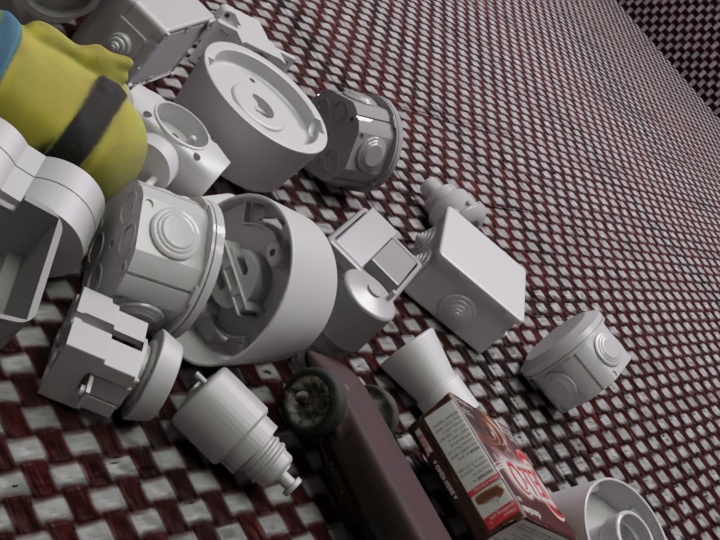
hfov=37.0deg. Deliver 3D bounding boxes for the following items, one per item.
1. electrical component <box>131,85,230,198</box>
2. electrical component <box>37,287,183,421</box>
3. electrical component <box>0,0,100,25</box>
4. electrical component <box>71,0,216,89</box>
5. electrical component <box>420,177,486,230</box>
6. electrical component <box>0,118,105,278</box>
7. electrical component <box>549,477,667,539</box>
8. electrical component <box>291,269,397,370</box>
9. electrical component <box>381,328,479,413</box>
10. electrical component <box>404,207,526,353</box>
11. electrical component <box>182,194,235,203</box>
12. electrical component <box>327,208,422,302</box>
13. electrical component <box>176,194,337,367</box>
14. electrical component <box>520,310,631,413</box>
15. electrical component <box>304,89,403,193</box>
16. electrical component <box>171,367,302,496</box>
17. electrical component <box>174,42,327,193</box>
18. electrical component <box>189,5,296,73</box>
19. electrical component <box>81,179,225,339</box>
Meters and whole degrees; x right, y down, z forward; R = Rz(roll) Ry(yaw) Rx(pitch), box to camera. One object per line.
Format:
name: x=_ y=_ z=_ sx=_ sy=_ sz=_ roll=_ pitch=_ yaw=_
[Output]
electrical component: x=-0.130 y=-0.071 z=0.680 sx=0.077 sy=0.044 sz=0.079 roll=41 pitch=27 yaw=-9
electrical component: x=-0.121 y=0.045 z=0.529 sx=0.055 sy=0.048 sz=0.066 roll=26 pitch=31 yaw=-19
electrical component: x=-0.199 y=-0.200 z=0.706 sx=0.050 sy=0.089 sz=0.055 roll=58 pitch=10 yaw=-47
electrical component: x=-0.159 y=-0.171 z=0.762 sx=0.061 sy=0.062 sz=0.096 roll=44 pitch=26 yaw=-2
electrical component: x=0.078 y=-0.056 z=0.958 sx=0.048 sy=0.048 sz=0.062 roll=2 pitch=42 yaw=-54
electrical component: x=-0.198 y=-0.038 z=0.528 sx=0.138 sy=0.052 sz=0.073 roll=34 pitch=40 yaw=-21
electrical component: x=0.163 y=0.191 z=0.731 sx=0.099 sy=0.064 sz=0.099 roll=26 pitch=46 yaw=-31
electrical component: x=-0.014 y=0.034 z=0.659 sx=0.040 sy=0.078 sz=0.040 roll=35 pitch=28 yaw=-21
electrical component: x=0.050 y=0.078 z=0.731 sx=0.065 sy=0.044 sz=0.044 roll=54 pitch=27 yaw=7
electrical component: x=0.085 y=0.009 z=0.867 sx=0.100 sy=0.048 sz=0.099 roll=39 pitch=27 yaw=-12
electrical component: x=-0.106 y=-0.028 z=0.658 sx=0.065 sy=0.044 sz=0.044 roll=3 pitch=48 yaw=-47
electrical component: x=0.000 y=0.000 z=0.746 sx=0.061 sy=0.061 sz=0.096 roll=45 pitch=26 yaw=0
electrical component: x=-0.064 y=0.007 z=0.608 sx=0.064 sy=0.099 sz=0.099 roll=13 pitch=40 yaw=-56
electrical component: x=0.174 y=0.073 z=0.871 sx=0.051 sy=0.080 sz=0.080 roll=51 pitch=27 yaw=0
electrical component: x=-0.009 y=-0.104 z=0.863 sx=0.051 sy=0.080 sz=0.080 roll=6 pitch=46 yaw=-44
electrical component: x=-0.062 y=0.086 z=0.559 sx=0.078 sy=0.040 sz=0.040 roll=45 pitch=26 yaw=-1
electrical component: x=-0.084 y=-0.104 z=0.774 sx=0.108 sy=0.060 sz=0.108 roll=34 pitch=29 yaw=-22
electrical component: x=-0.099 y=-0.181 z=0.883 sx=0.081 sy=0.042 sz=0.063 roll=19 pitch=35 yaw=-42
electrical component: x=-0.111 y=-0.006 z=0.578 sx=0.051 sy=0.080 sz=0.080 roll=20 pitch=35 yaw=-32
